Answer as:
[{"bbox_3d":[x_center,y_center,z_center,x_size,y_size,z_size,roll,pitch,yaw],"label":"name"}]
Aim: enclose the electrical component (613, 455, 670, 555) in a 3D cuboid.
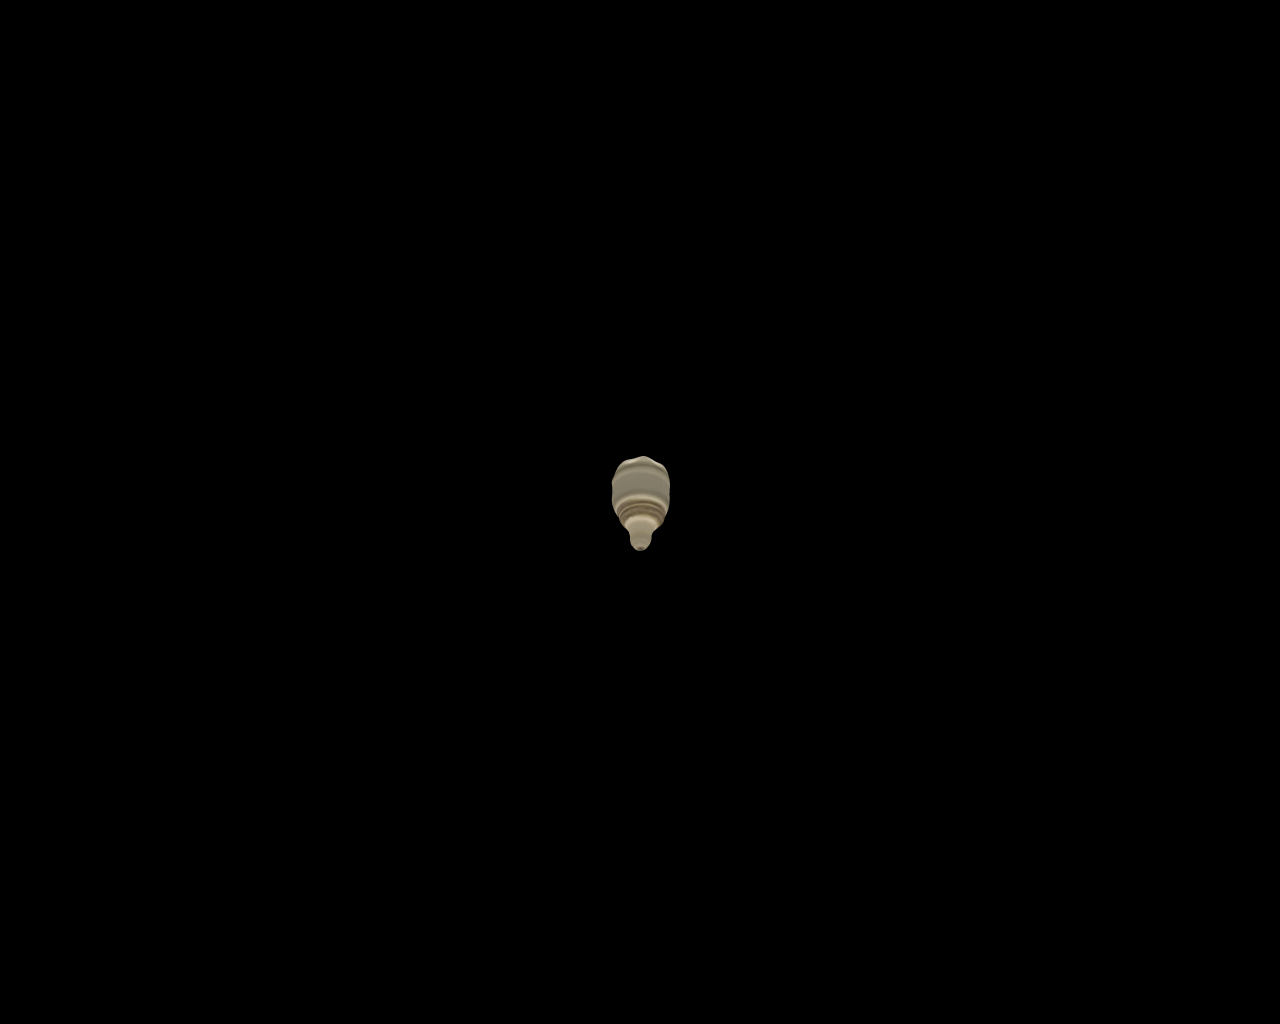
[{"bbox_3d":[0.001,-0.003,0.650,0.035,0.061,0.035,0,-36,0],"label":"electrical component"}]
